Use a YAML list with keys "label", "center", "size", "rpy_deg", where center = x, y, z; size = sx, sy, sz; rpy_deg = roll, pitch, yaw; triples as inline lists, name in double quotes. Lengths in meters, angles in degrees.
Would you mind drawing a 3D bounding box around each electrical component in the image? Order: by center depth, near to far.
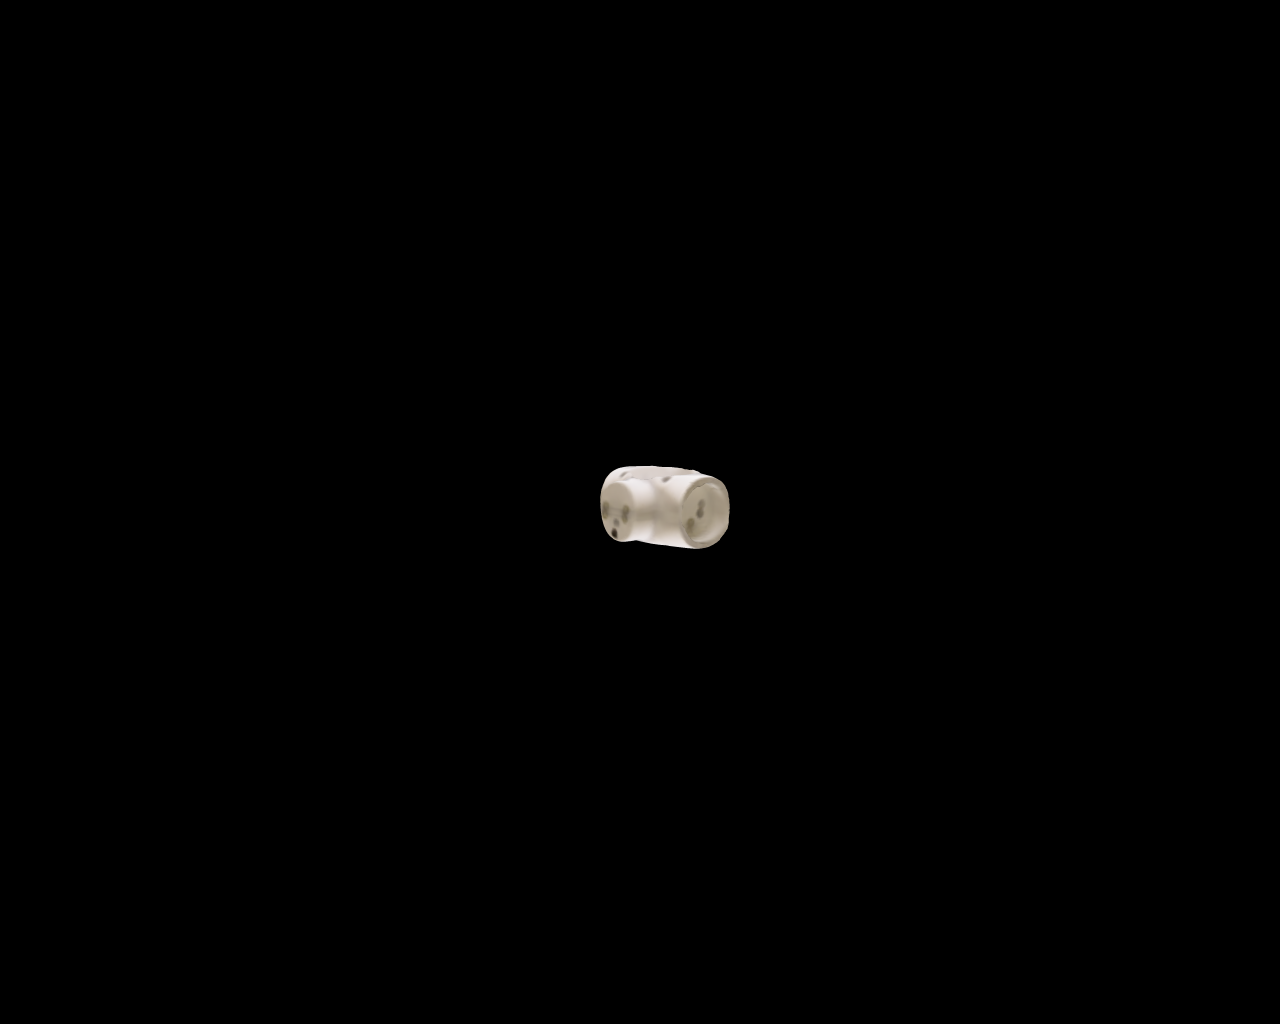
- label: "electrical component"
  center: [0.001, -0.003, 0.650]
  size: [0.079, 0.044, 0.077]
  rpy_deg: [-7, 12, -39]
